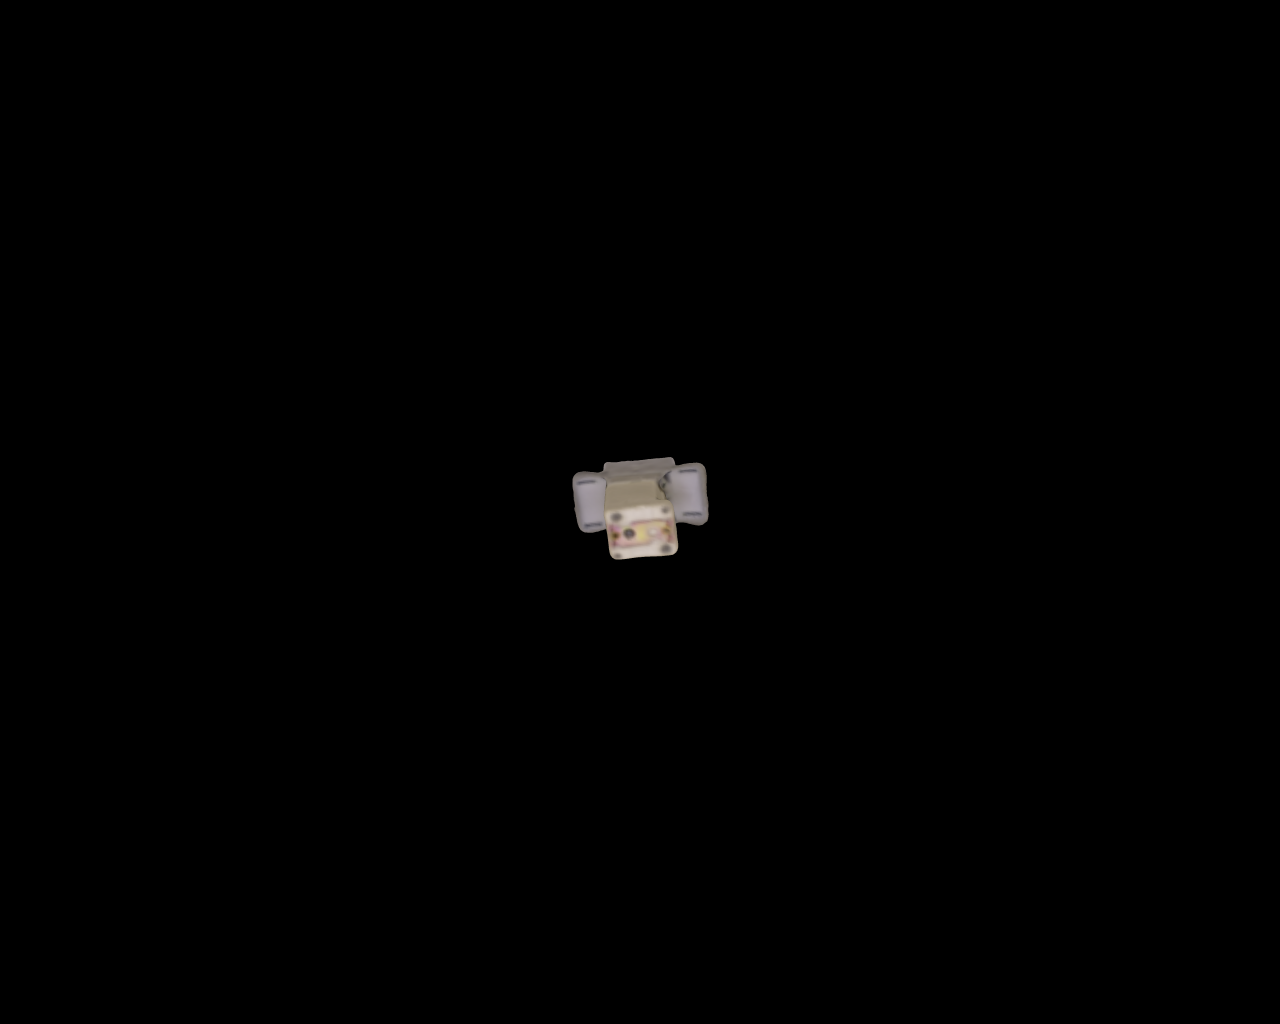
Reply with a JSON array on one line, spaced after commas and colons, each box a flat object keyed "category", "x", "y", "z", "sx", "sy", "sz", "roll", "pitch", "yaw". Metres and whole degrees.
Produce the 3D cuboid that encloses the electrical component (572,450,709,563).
[{"category": "electrical component", "x": 0.001, "y": -0.003, "z": 0.650, "sx": 0.081, "sy": 0.042, "sz": 0.064, "roll": -5, "pitch": 31, "yaw": 3}]
